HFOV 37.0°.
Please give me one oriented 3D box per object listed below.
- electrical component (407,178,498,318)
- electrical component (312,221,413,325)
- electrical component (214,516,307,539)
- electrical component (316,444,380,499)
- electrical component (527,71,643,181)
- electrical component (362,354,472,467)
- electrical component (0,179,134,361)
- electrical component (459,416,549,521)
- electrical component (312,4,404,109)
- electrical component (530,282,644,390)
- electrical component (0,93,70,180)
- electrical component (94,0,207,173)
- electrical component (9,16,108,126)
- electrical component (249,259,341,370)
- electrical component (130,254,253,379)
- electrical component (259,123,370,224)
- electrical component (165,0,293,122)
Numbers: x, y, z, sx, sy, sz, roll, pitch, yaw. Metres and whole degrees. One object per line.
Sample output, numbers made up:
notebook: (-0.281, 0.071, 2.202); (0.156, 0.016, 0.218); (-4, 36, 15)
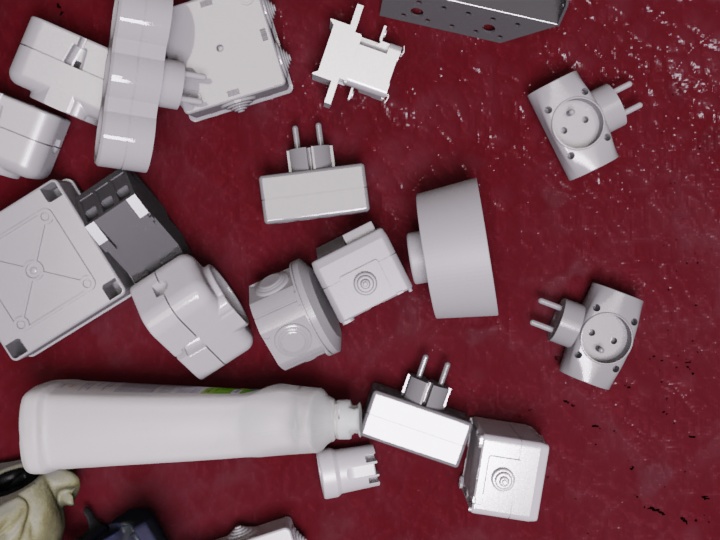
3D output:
electrical component: (0.069, -0.013, 0.835); (0.060, 0.108, 0.108); (-9, 93, 6)
electrical component: (0.000, 0.000, 0.838); (0.062, 0.096, 0.061); (-27, 92, 1)
electrical component: (-0.084, 0.256, 0.874); (0.100, 0.048, 0.099); (-18, 93, 1)
electrical component: (-0.010, 0.162, 0.875); (0.046, 0.040, 0.040); (-9, 93, -6)
electrical component: (0.186, -0.123, 0.859); (0.079, 0.044, 0.077); (-27, 92, 1)
electrical component: (0.050, 0.107, 0.868); (0.083, 0.047, 0.075); (19, 92, -1)
electrical component: (-0.252, -0.001, 0.857); (0.109, 0.056, 0.108); (-32, 92, 2)
electrical component: (0.117, 0.157, 0.846); (0.061, 0.096, 0.061); (9, 92, -1)
electrical component: (-0.001, -0.165, 0.858); (0.064, 0.042, 0.081); (19, 93, -3)
electrical component: (0.177, 0.047, 0.867); (0.079, 0.044, 0.077); (21, 93, -1)
electrical component: (-0.288, -0.110, 0.854); (0.095, 0.053, 0.059); (22, 93, -1)
electrical component: (-0.153, -0.141, 0.807); (0.074, 0.052, 0.138); (7, 99, -19)
electrical component: (-0.223, -0.152, 0.852); (0.095, 0.053, 0.059); (23, 92, -1)
electrical component: (-0.050, 0.036, 0.849); (0.051, 0.080, 0.080); (-24, 92, 6)
electrical component: (-0.127, 0.035, 0.840); (0.059, 0.095, 0.053); (-33, 51, 1)
electrical component: (-0.038, -0.079, 0.859); (0.083, 0.047, 0.075); (-7, 92, 0)
electrical component: (-0.108, -0.173, 0.853); (0.100, 0.048, 0.099); (-17, 94, 1)
